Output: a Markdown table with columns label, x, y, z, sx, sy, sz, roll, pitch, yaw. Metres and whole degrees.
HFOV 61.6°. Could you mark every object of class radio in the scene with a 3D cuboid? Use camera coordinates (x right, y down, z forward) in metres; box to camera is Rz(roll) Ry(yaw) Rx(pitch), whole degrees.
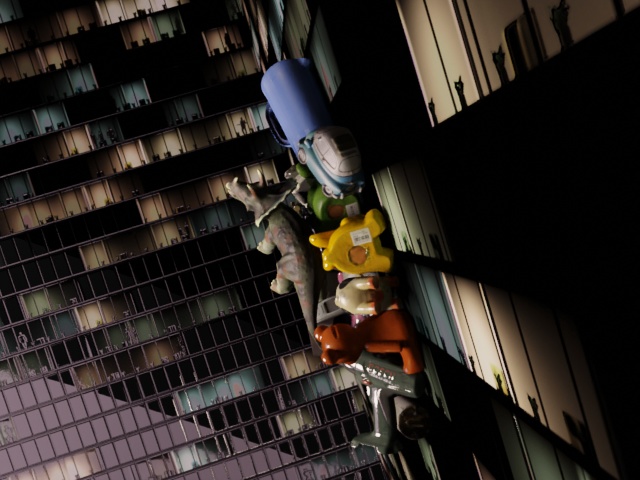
| label | x | y | z | sx | sy | sz | roll | pitch | yaw |
| --- | --- | --- | --- | --- | --- | --- | --- | --- | --- |
| radio | 0.028 | 0.201 | 1.469 | 0.230 | 0.073 | 0.130 | -71 | -23 | -52 |

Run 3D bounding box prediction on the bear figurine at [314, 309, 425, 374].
| label | x | y | z | sx | sy | sz | roll | pitch | yaw |
| --- | --- | --- | --- | --- | --- | --- | --- | --- | --- |
| bear figurine | 0.096 | 0.214 | 1.077 | 0.120 | 0.196 | 0.131 | -120 | 12 | -59 |

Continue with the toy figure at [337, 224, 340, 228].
| label | x | y | z | sx | sy | sz | roll | pitch | yaw |
| --- | --- | --- | --- | --- | --- | --- | --- | --- | --- |
| toy figure | 0.063 | -0.035 | 1.271 | 0.180 | 0.082 | 0.089 | -120 | 8 | -55 |

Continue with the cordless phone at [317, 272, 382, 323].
| label | x | y | z | sx | sy | sz | roll | pitch | yaw |
| --- | --- | --- | --- | --- | --- | --- | --- | --- | --- |
| cordless phone | 0.058 | 0.114 | 1.241 | 0.088 | 0.184 | 0.147 | 71 | 179 | -51 |

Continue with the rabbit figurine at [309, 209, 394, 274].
| label | x | y | z | sx | sy | sz | roll | pitch | yaw |
| --- | --- | --- | --- | --- | --- | --- | --- | --- | --- |
| rabbit figurine | 0.069 | 0.006 | 1.071 | 0.121 | 0.162 | 0.173 | 61 | -163 | -17 |

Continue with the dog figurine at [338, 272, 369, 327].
| label | x | y | z | sx | sy | sz | roll | pitch | yaw |
| --- | --- | --- | --- | --- | --- | --- | --- | --- | --- |
| dog figurine | 0.107 | 0.171 | 1.386 | 0.192 | 0.108 | 0.218 | -112 | 9 | -56 |

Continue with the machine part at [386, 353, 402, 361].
| label | x | y | z | sx | sy | sz | roll | pitch | yaw |
| --- | --- | --- | --- | --- | --- | --- | --- | --- | --- |
| machine part | 0.172 | 0.262 | 1.244 | 0.179 | 0.056 | 0.179 | 162 | 89 | -85 |

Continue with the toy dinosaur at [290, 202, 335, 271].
| label | x | y | z | sx | sy | sz | roll | pitch | yaw |
| --- | --- | --- | --- | --- | --- | --- | --- | --- | --- |
| toy dinosaur | 0.025 | 0.062 | 1.645 | 0.470 | 0.105 | 0.199 | 56 | -178 | -20 |

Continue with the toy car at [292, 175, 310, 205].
| label | x | y | z | sx | sy | sz | roll | pitch | yaw |
| --- | --- | --- | --- | --- | --- | --- | --- | --- | --- |
| toy car | 0.007 | -0.091 | 1.365 | 0.201 | 0.073 | 0.056 | 44 | 180 | -23 |

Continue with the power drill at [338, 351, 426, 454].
| label | x | y | z | sx | sy | sz | roll | pitch | yaw |
| --- | --- | --- | --- | --- | --- | --- | --- | --- | --- |
| power drill | 0.112 | 0.339 | 1.156 | 0.086 | 0.232 | 0.207 | 11 | -97 | -56 |

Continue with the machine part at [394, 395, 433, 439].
| label | x | y | z | sx | sy | sz | roll | pitch | yaw |
| --- | --- | --- | --- | --- | --- | --- | --- | --- | --- |
| machine part | 0.207 | 0.411 | 1.254 | 0.243 | 0.079 | 0.079 | 102 | 150 | -79 |

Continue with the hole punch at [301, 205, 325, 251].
| label | x | y | z | sx | sy | sz | roll | pitch | yaw |
| --- | --- | --- | --- | --- | --- | --- | --- | --- | --- |
| hole punch | -0.003 | -0.004 | 1.274 | 0.115 | 0.092 | 0.142 | -47 | 58 | 55 |

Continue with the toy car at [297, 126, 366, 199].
| label | x | y | z | sx | sy | sz | roll | pitch | yaw |
| --- | --- | --- | --- | --- | --- | --- | --- | --- | --- |
| toy car | 0.030 | -0.166 | 1.050 | 0.162 | 0.109 | 0.103 | 62 | 156 | 21 |

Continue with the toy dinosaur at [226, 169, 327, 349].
| label | x | y | z | sx | sy | sz | roll | pitch | yaw |
| --- | --- | --- | --- | --- | --- | --- | --- | --- | --- |
| toy dinosaur | -0.053 | 0.024 | 1.145 | 0.405 | 0.131 | 0.192 | 60 | 161 | 16 |

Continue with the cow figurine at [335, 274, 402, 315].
| label | x | y | z | sx | sy | sz | roll | pitch | yaw |
| --- | --- | --- | --- | --- | --- | --- | --- | --- | --- |
| cow figurine | 0.094 | 0.107 | 1.061 | 0.195 | 0.127 | 0.085 | 0 | -94 | -61 |

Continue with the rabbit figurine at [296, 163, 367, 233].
| label | x | y | z | sx | sy | sz | roll | pitch | yaw |
| --- | --- | --- | --- | --- | --- | --- | --- | --- | --- |
| rabbit figurine | 0.005 | -0.116 | 1.174 | 0.158 | 0.121 | 0.170 | 59 | -178 | -42 |

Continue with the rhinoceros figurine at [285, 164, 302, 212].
| label | x | y | z | sx | sy | sz | roll | pitch | yaw |
| --- | --- | --- | --- | --- | --- | --- | --- | --- | --- |
| rhinoceros figurine | -0.035 | -0.122 | 1.449 | 0.190 | 0.073 | 0.112 | 63 | -162 | -48 |
